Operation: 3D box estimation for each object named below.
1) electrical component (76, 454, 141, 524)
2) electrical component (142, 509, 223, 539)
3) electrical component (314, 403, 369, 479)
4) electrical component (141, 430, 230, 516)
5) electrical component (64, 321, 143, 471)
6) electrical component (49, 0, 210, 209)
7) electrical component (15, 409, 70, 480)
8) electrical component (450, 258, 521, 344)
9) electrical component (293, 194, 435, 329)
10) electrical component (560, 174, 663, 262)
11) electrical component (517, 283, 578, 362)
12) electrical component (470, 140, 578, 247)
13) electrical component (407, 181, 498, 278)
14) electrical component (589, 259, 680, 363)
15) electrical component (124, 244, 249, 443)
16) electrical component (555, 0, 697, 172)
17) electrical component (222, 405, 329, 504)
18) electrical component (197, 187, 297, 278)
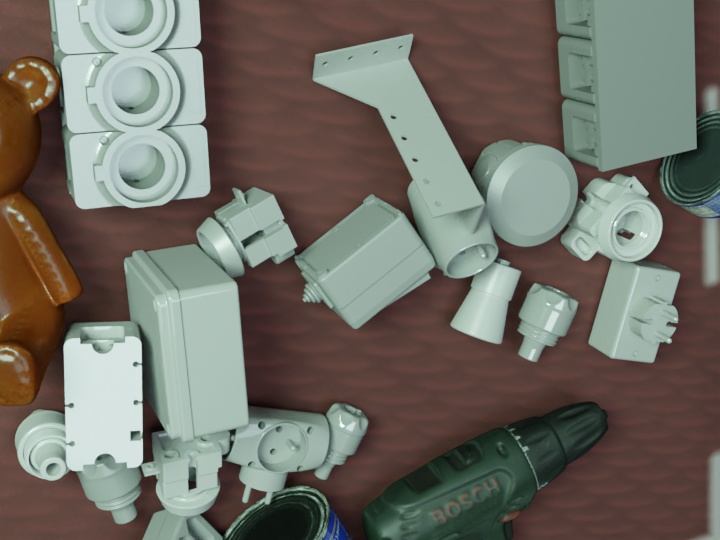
[{"bbox_3d":[-0.183,0.159,0.799,0.043,0.043,0.062,-20,113,-15],"label":"electrical component"},{"bbox_3d":[-0.157,0.231,0.821,0.076,0.083,0.047,-22,120,28],"label":"electrical component"},{"bbox_3d":[-0.019,0.139,0.864,0.035,0.035,0.061,21,101,-26],"label":"electrical component"},{"bbox_3d":[-0.130,0.151,0.811,0.066,0.048,0.055,-9,124,-20],"label":"electrical component"},{"bbox_3d":[-0.174,0.083,0.732,0.050,0.056,0.089,-1,100,-14],"label":"electrical component"},{"bbox_3d":[-0.152,-0.122,0.713,0.089,0.062,0.150,-8,109,-20],"label":"electrical component"},{"bbox_3d":[-0.221,0.128,0.764,0.043,0.062,0.043,-6,108,-20],"label":"electrical component"},{"bbox_3d":[0.105,0.022,0.874,0.044,0.044,0.065,18,94,-26],"label":"electrical component"},{"bbox_3d":[0.000,0.000,0.812,0.096,0.062,0.061,-39,116,-6],"label":"electrical component"},{"bbox_3d":[0.211,-0.039,0.887,0.078,0.057,0.058,-48,117,-2],"label":"electrical component"},{"bbox_3d":[0.152,0.045,0.898,0.043,0.043,0.062,18,101,-26],"label":"electrical component"},{"bbox_3d":[0.126,-0.062,0.849,0.080,0.051,0.080,-7,109,-20],"label":"electrical component"},{"bbox_3d":[0.069,-0.027,0.829,0.044,0.077,0.079,-14,148,-15],"label":"electrical component"},{"bbox_3d":[0.244,0.039,0.914,0.047,0.076,0.083,8,103,-24],"label":"electrical component"},{"bbox_3d":[-0.122,0.048,0.753,0.056,0.109,0.108,-10,110,-22],"label":"electrical component"},{"bbox_3d":[0.207,-0.164,0.843,0.089,0.062,0.150,-14,111,-17],"label":"electrical component"},{"bbox_3d":[-0.072,0.146,0.839,0.077,0.044,0.079,10,102,-25],"label":"electrical component"},{"bbox_3d":[-0.084,-0.025,0.780,0.055,0.048,0.066,-32,116,-18],"label":"electrical component"}]
